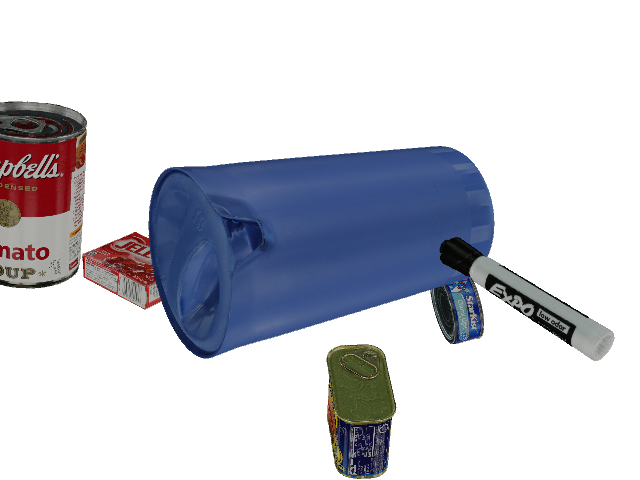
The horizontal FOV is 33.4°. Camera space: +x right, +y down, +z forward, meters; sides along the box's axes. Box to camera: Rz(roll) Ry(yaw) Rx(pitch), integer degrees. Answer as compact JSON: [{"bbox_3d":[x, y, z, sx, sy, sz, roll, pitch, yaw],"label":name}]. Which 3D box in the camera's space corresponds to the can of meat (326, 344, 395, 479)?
[{"bbox_3d":[0.036,0.165,1.023,0.057,0.084,0.102,-3,37,-5],"label":"can of meat"}]

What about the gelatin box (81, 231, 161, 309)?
[{"bbox_3d":[-0.177,0.027,1.047,0.089,0.030,0.073,24,31,29],"label":"gelatin box"}]

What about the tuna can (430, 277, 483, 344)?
[{"bbox_3d":[0.151,0.071,1.189,0.033,0.086,0.086,-14,2,-8],"label":"tuna can"}]

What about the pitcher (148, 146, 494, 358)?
[{"bbox_3d":[0.000,-0.001,0.796,0.242,0.145,0.149,-11,36,-30],"label":"pitcher"}]

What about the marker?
[{"bbox_3d":[0.114,0.030,0.611,0.020,0.020,0.121,0,26,-45],"label":"marker"}]

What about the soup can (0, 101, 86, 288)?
[{"bbox_3d":[-0.185,-0.029,0.677,0.068,0.102,0.068,7,25,-3],"label":"soup can"}]
